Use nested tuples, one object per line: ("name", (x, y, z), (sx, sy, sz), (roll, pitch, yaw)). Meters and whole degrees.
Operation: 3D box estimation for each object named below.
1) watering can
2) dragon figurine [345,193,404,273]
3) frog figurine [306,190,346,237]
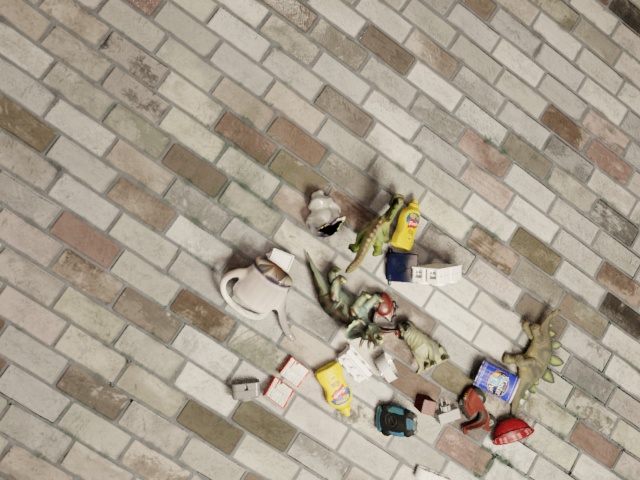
("watering can", (-0.174, 0.197, 1.775), (0.345, 0.106, 0.222), (35, 108, -13))
("dragon figurine", (0.207, -0.054, 1.781), (0.122, 0.418, 0.238), (30, 122, 6))
("frog figurine", (0.006, -0.093, 1.854), (0.137, 0.120, 0.162), (-33, 58, -2))
